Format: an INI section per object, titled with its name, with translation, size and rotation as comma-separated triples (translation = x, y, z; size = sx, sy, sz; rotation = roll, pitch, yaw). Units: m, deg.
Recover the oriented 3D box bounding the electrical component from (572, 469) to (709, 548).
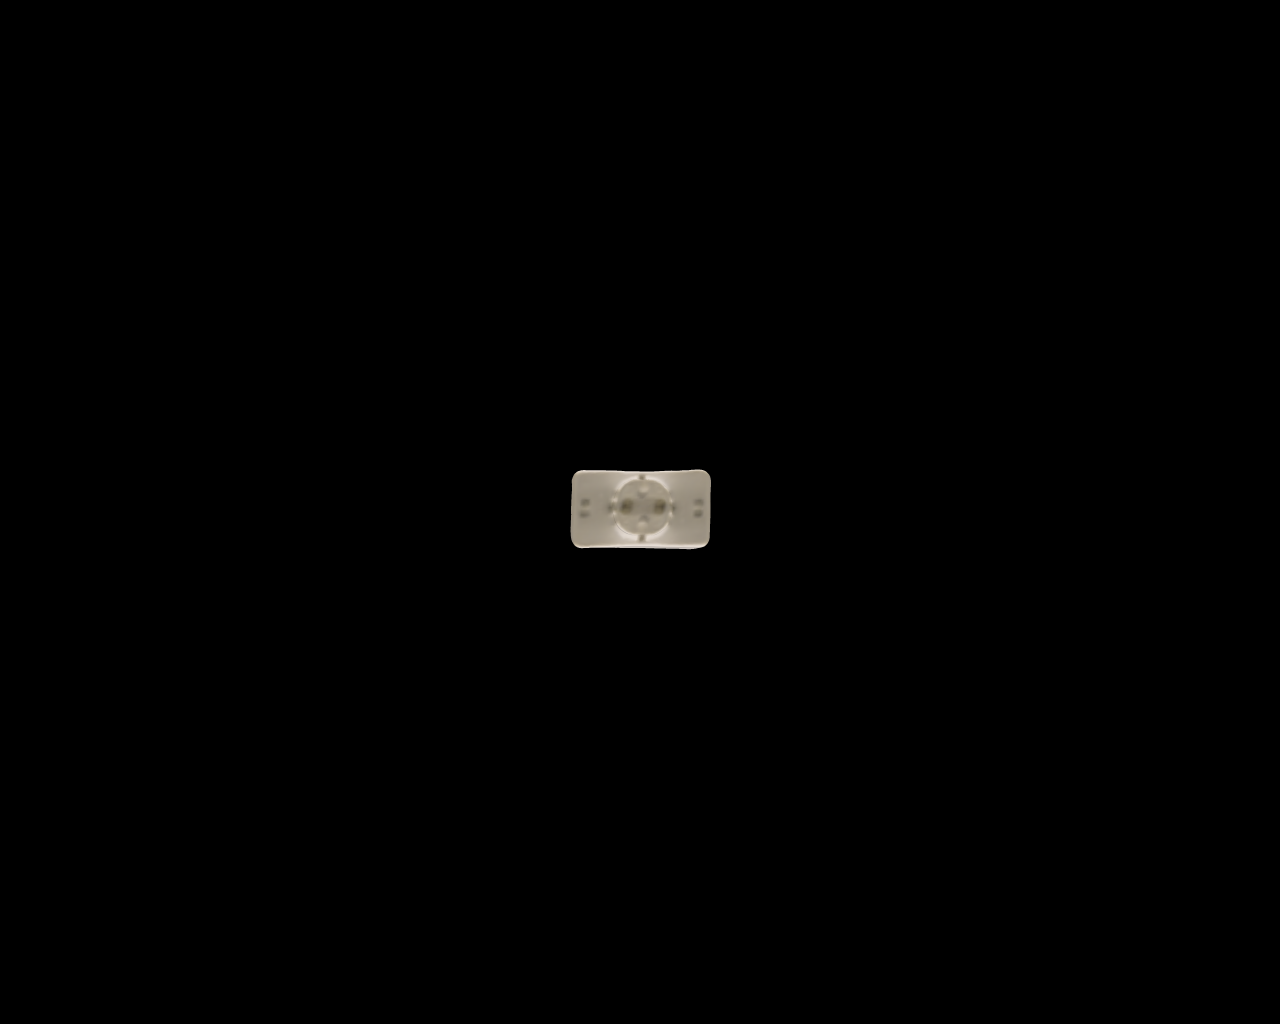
[electrical component]
translation = 0.001, -0.003, 0.650
size = 0.083, 0.047, 0.075
rotation = 0, -3, -2
